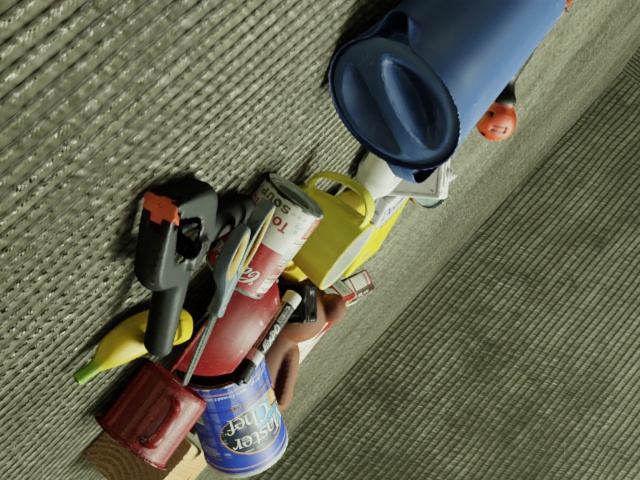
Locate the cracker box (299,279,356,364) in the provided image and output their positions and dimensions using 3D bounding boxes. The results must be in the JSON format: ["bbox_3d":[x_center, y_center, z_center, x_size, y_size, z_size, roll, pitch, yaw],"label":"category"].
[{"bbox_3d":[-0.059,0.144,1.507,0.214,0.072,0.164,-51,169,17],"label":"cracker box"}]

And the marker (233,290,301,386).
[{"bbox_3d":[-0.058,0.107,1.162,0.121,0.020,0.020,-57,173,-23],"label":"marker"}]

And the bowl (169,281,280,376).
[{"bbox_3d":[-0.090,0.087,1.119,0.162,0.055,0.162,-54,-178,3],"label":"bowl"}]

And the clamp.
[{"bbox_3d":[-0.105,-0.002,0.867,0.164,0.036,0.210,-59,169,-20],"label":"clamp"}]

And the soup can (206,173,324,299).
[{"bbox_3d":[-0.052,-0.004,1.011,0.102,0.068,0.068,-52,169,13],"label":"soup can"}]

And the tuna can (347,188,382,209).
[{"bbox_3d":[0.041,-0.037,1.376,0.086,0.034,0.086,-47,170,-12],"label":"tuna can"}]

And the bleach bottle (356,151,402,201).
[{"bbox_3d":[0.106,-0.131,1.238,0.102,0.068,0.251,-46,173,-40],"label":"bleach bottle"}]

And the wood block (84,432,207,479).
[{"bbox_3d":[-0.201,0.260,1.280,0.090,0.090,0.206,-48,169,-11],"label":"wood block"}]

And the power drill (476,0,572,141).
[{"bbox_3d":[0.218,-0.233,1.224,0.184,0.057,0.188,-93,-163,-48],"label":"power drill"}]

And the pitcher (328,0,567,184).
[{"bbox_3d":[0.127,-0.174,0.977,0.242,0.145,0.149,-46,-171,-34],"label":"pitcher"}]

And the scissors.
[{"bbox_3d":[-0.093,0.055,0.948,0.202,0.016,0.096,-63,172,11],"label":"scissors"}]

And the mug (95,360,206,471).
[{"bbox_3d":[-0.169,0.180,1.100,0.081,0.093,0.117,-53,-166,-6],"label":"mug"}]

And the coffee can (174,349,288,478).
[{"bbox_3d":[-0.101,0.188,1.229,0.102,0.103,0.140,-42,133,-36],"label":"coffee can"}]

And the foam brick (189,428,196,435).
[{"bbox_3d":[-0.159,0.219,1.411,0.051,0.053,0.078,-50,170,1],"label":"foam brick"}]

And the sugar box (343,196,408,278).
[{"bbox_3d":[0.078,-0.031,1.521,0.093,0.048,0.176,-41,168,-41],"label":"sugar box"}]

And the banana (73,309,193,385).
[{"bbox_3d":[-0.158,0.087,0.996,0.070,0.037,0.197,-30,174,19],"label":"banana"}]

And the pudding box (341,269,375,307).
[{"bbox_3d":[0.017,0.088,1.611,0.114,0.039,0.090,-24,180,21],"label":"pudding box"}]

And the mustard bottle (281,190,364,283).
[{"bbox_3d":[-0.009,0.001,1.236,0.096,0.058,0.191,-58,167,23],"label":"mustard bottle"}]
